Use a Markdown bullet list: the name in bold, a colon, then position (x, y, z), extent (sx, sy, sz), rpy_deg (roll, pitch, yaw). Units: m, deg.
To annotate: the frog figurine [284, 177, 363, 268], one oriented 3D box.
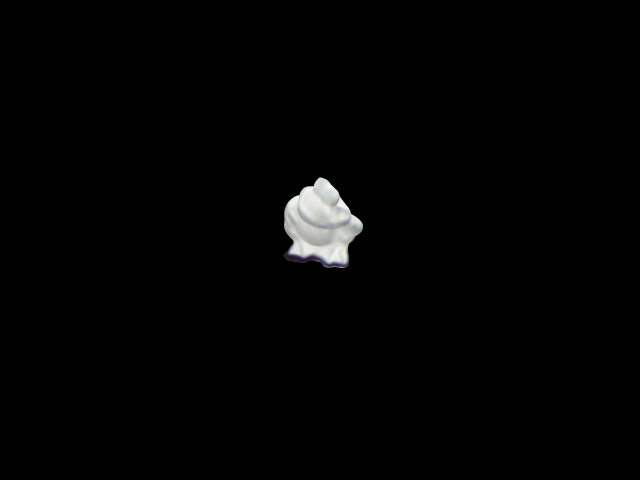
- **frog figurine**: position (0.003, -0.043, 0.850), extent (0.138, 0.156, 0.125), rpy_deg (23, 41, 29)
